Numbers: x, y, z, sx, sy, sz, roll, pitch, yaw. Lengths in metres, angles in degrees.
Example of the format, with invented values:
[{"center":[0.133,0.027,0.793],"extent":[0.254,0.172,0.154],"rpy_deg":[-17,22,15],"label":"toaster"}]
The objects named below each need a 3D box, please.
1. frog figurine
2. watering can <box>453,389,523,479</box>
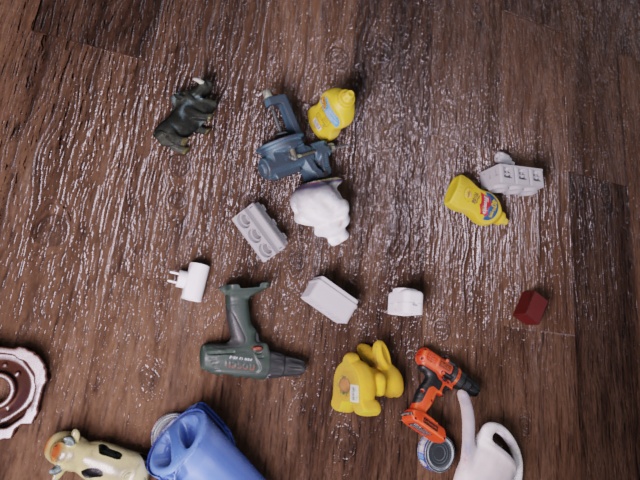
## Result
[{"center":[0.004,-0.061,1.210],"extent":[0.137,0.123,0.159],"rpy_deg":[-11,91,10],"label":"frog figurine"},{"center":[0.366,0.518,1.195],"extent":[0.343,0.104,0.228],"rpy_deg":[49,63,-25],"label":"watering can"}]
